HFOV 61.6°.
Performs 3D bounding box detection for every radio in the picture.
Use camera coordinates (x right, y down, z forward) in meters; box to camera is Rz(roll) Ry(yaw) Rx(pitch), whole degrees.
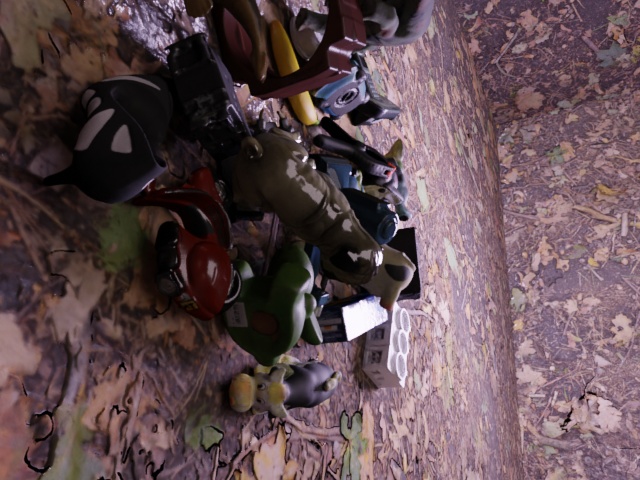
[{"bbox_3d":[0.175,0.058,1.134,0.229,0.073,0.131,40,45,-75],"label":"radio"}]

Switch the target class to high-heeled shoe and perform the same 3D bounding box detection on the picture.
[{"bbox_3d":[-0.165,-0.118,0.522,0.086,0.145,0.249,62,33,-33],"label":"high-heeled shoe"}]

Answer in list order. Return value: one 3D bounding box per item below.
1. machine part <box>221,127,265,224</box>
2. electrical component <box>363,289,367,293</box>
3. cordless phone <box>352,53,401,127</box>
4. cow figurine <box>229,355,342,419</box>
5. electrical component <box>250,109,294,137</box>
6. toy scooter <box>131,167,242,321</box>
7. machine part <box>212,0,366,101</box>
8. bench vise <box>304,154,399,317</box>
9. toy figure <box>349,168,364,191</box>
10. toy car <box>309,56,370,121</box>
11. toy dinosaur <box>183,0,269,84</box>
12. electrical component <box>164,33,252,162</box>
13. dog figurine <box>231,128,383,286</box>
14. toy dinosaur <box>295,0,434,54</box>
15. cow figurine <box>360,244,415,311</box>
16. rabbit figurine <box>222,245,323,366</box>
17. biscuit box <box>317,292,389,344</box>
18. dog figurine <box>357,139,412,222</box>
[{"bbox_3d":[-0.110,-0.093,0.741,0.084,0.039,0.138,-10,91,-55],"label":"machine part"},{"bbox_3d":[0.106,0.101,1.090,0.094,0.021,0.063,-34,120,-49],"label":"electrical component"},{"bbox_3d":[0.107,-0.354,1.211,0.146,0.089,0.184,-26,99,-62],"label":"cordless phone"},{"bbox_3d":[-0.041,0.195,0.704,0.167,0.098,0.068,8,80,-62],"label":"cow figurine"},{"bbox_3d":[-0.078,-0.154,0.815,0.102,0.045,0.078,-17,94,-63],"label":"electrical component"},{"bbox_3d":[-0.149,-0.007,0.592,0.135,0.075,0.184,28,53,-58],"label":"toy scooter"},{"bbox_3d":[-0.045,-0.314,0.763,0.087,0.202,0.200,-20,98,-62],"label":"machine part"},{"bbox_3d":[0.004,-0.003,0.822,0.129,0.224,0.240,-11,121,-59],"label":"bench vise"},{"bbox_3d":[0.055,-0.077,1.009,0.180,0.082,0.089,55,37,-36],"label":"toy figure"},{"bbox_3d":[0.029,-0.303,1.020,0.103,0.109,0.161,62,12,12],"label":"toy car"},{"bbox_3d":[-0.170,-0.407,0.633,0.198,0.105,0.470,-79,144,-73],"label":"toy dinosaur"},{"bbox_3d":[-0.129,-0.165,0.655,0.134,0.058,0.115,56,15,-78],"label":"electrical component"},{"bbox_3d":[-0.010,-0.036,0.656,0.191,0.121,0.172,46,14,30],"label":"dog figurine"},{"bbox_3d":[0.099,-0.366,0.866,0.192,0.405,0.131,4,110,-35],"label":"toy dinosaur"},{"bbox_3d":[0.072,0.017,0.921,0.127,0.195,0.085,-59,172,9],"label":"cow figurine"},{"bbox_3d":[-0.044,0.077,0.720,0.170,0.121,0.158,-58,137,-61],"label":"rabbit figurine"},{"bbox_3d":[0.058,0.134,0.956,0.202,0.063,0.059,-5,85,-64],"label":"biscuit box"},{"bbox_3d":[0.128,-0.146,1.154,0.191,0.109,0.219,47,36,-42],"label":"dog figurine"}]
